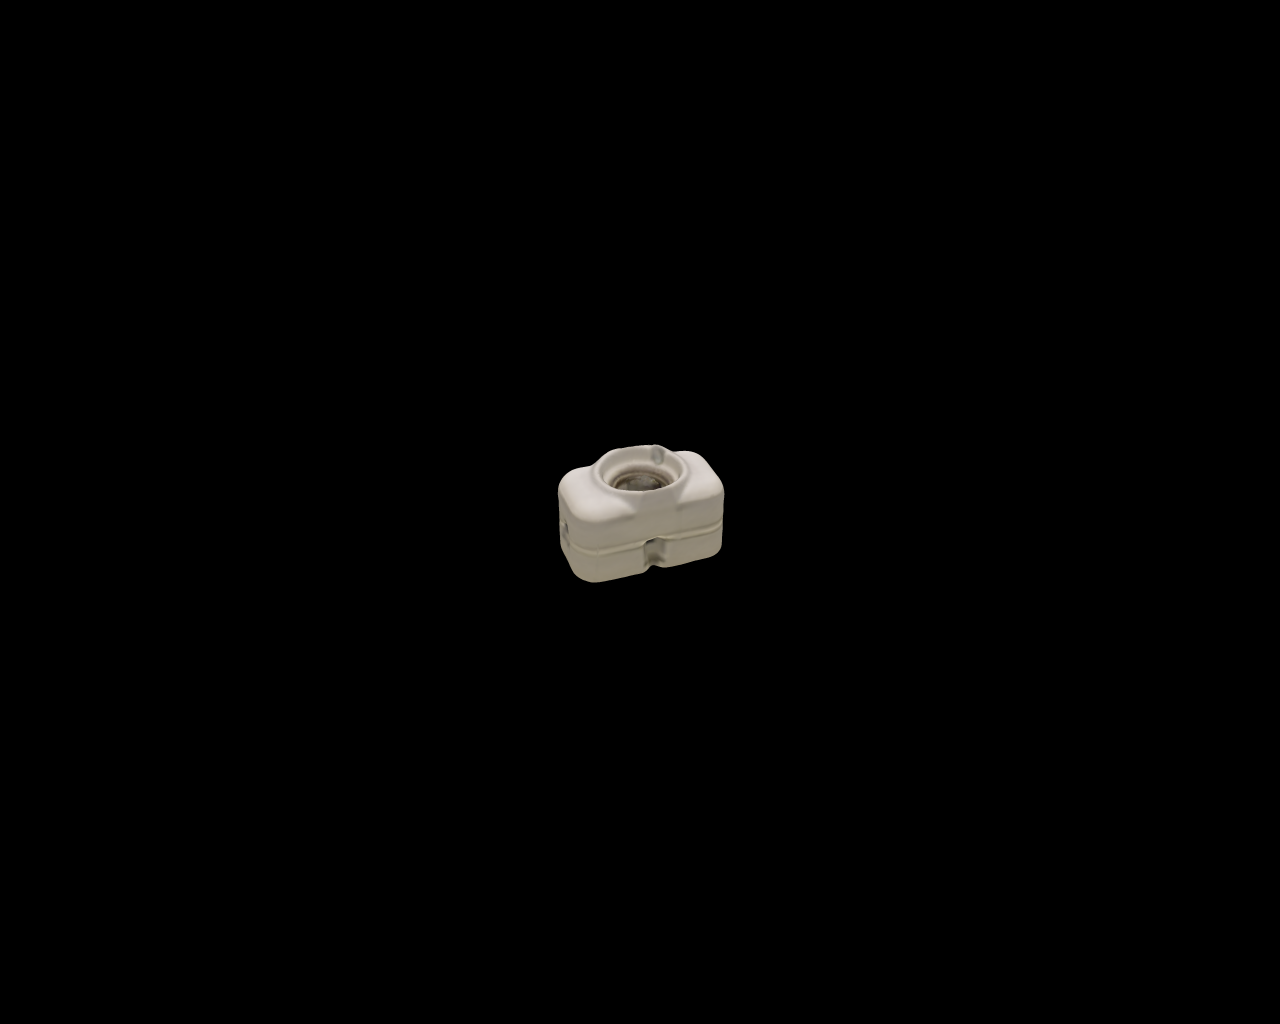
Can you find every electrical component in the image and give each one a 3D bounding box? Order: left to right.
[{"bbox_3d":[0.001,-0.003,0.650,0.095,0.059,0.054,-11,36,-16],"label":"electrical component"}]
